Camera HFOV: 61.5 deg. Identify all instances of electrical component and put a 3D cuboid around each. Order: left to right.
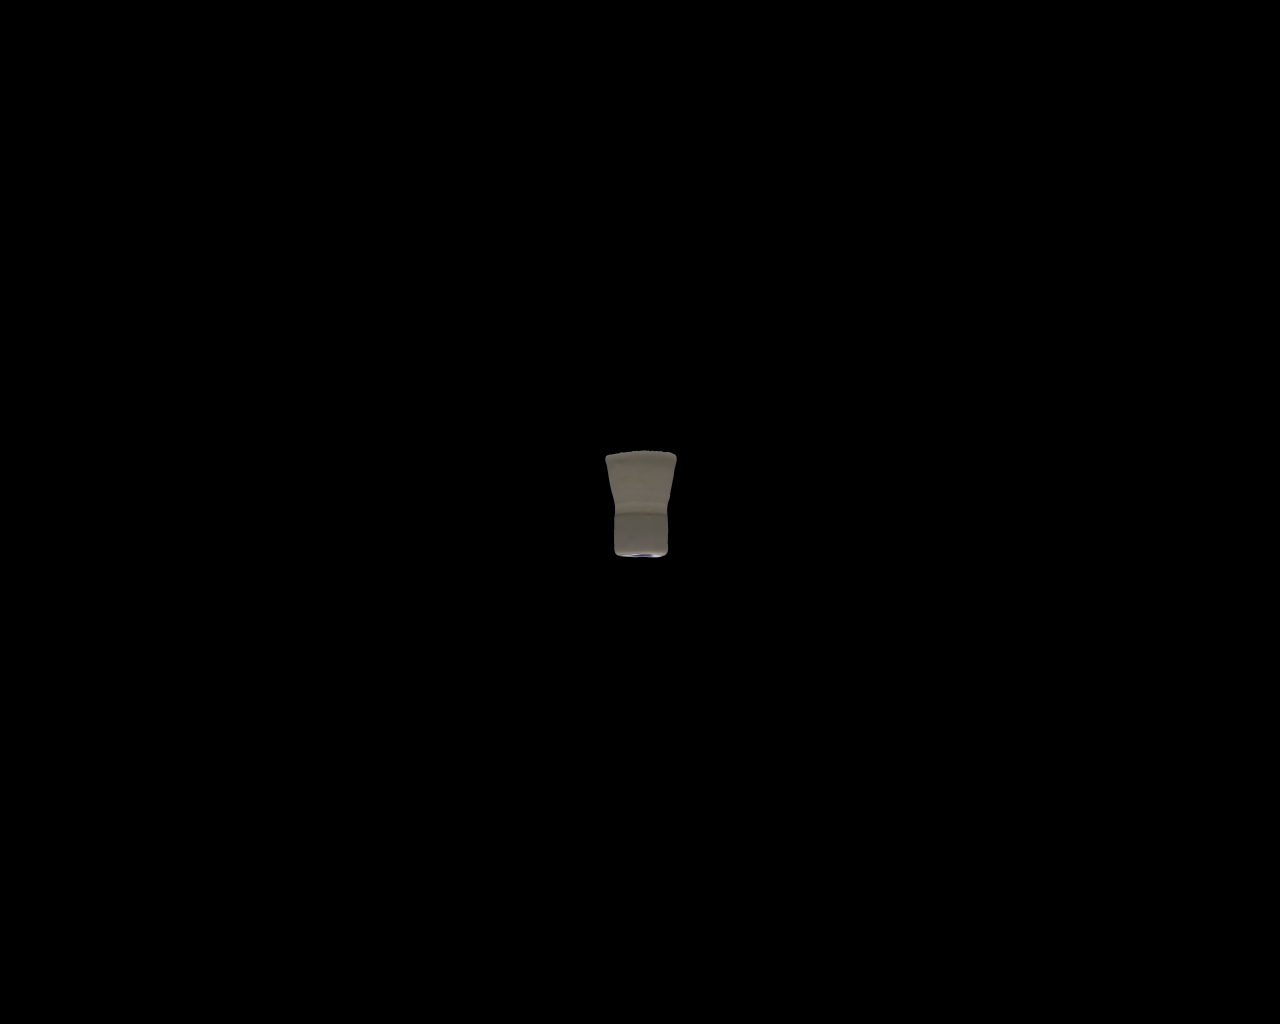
[{"bbox_3d":[0.001,-0.003,0.650,0.044,0.065,0.044,0,-6,0],"label":"electrical component"}]
